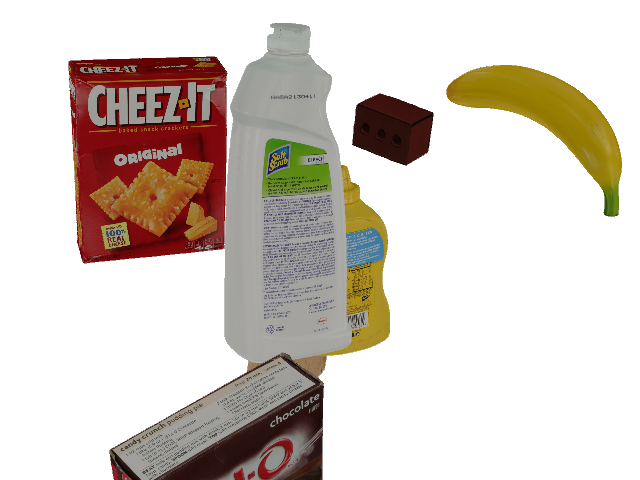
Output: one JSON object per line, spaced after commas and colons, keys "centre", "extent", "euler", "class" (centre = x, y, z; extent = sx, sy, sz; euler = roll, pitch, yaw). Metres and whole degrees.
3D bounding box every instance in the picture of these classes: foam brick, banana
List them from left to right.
{"centre": [0.083, -0.129, 1.227], "extent": [0.078, 0.053, 0.051], "euler": [24, 35, 29], "class": "foam brick"}
{"centre": [0.173, -0.099, 0.847], "extent": [0.037, 0.070, 0.198], "euler": [4, 32, -42], "class": "banana"}

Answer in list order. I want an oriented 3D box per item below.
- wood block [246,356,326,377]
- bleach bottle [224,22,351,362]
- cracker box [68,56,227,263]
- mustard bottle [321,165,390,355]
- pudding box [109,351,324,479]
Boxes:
{"centre": [-0.033, 0.086, 1.437], "extent": [0.090, 0.206, 0.090], "euler": [14, 20, 13], "class": "wood block"}
{"centre": [-0.021, -0.036, 0.808], "extent": [0.102, 0.251, 0.068], "euler": [-8, 21, -29], "class": "bleach bottle"}
{"centre": [-0.187, -0.088, 1.173], "extent": [0.164, 0.214, 0.072], "euler": [-5, 26, -17], "class": "cracker box"}
{"centre": [0.022, 0.018, 1.082], "extent": [0.096, 0.192, 0.058], "euler": [-10, 22, -19], "class": "mustard bottle"}
{"centre": [-0.050, 0.122, 0.554], "extent": [0.113, 0.090, 0.039], "euler": [-29, 46, -33], "class": "pudding box"}
